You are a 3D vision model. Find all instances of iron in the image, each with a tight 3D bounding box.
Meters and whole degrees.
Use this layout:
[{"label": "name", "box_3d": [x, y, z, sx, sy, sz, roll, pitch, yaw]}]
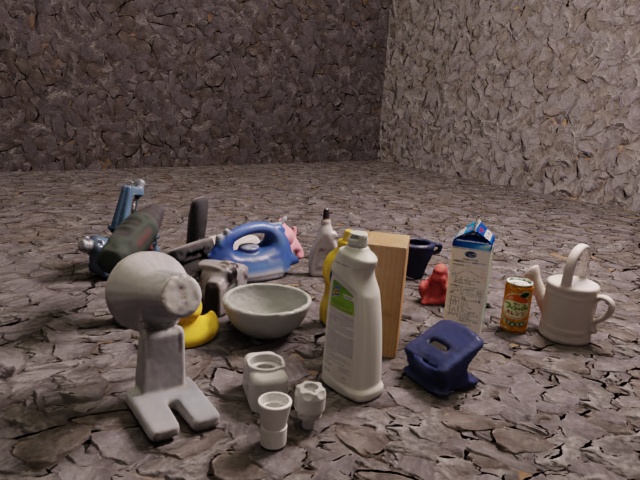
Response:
[{"label": "iron", "box_3d": [-0.177, 0.021, 1.378, 0.259, 0.141, 0.118, -8, 19, -38]}]

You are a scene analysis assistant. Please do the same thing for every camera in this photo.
[{"label": "camera", "box_3d": [-0.236, 0.085, 1.203, 0.136, 0.101, 0.143, 7, 15, 13]}]

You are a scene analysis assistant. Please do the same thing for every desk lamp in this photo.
[{"label": "desk lamp", "box_3d": [-0.219, 0.133, 0.809, 0.118, 0.213, 0.202, -7, 18, -34]}]

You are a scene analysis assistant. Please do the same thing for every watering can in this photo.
[{"label": "watering can", "box_3d": [0.491, 0.100, 1.136, 0.172, 0.194, 0.101, 10, 16, 23]}]

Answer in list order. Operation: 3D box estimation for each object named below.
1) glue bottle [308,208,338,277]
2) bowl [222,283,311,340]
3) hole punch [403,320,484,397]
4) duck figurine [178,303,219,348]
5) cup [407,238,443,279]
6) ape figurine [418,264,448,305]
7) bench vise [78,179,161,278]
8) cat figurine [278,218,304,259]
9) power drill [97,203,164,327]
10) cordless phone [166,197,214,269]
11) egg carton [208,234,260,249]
[{"label": "glue bottle", "box_3d": [0.013, 0.005, 1.423, 0.078, 0.173, 0.037, 1, 15, -9]}, {"label": "bowl", "box_3d": [-0.100, 0.141, 1.076, 0.167, 0.075, 0.167, 3, 15, -1]}, {"label": "hole punch", "box_3d": [0.200, 0.189, 0.934, 0.101, 0.091, 0.108, -6, 17, -30]}, {"label": "duck figurine", "box_3d": [-0.230, 0.139, 1.031, 0.077, 0.086, 0.105, 17, 20, 42]}, {"label": "cup", "box_3d": [0.256, 0.048, 1.470, 0.118, 0.095, 0.091, -1, 16, -17]}, {"label": "ape figurine", "box_3d": [0.265, 0.098, 1.290, 0.077, 0.092, 0.076, 15, 19, 36]}, {"label": "bench vise", "box_3d": [-0.457, -0.027, 1.342, 0.121, 0.220, 0.208, 7, 15, 15]}, {"label": "cat figurine", "box_3d": [-0.091, -0.002, 1.532, 0.067, 0.118, 0.128, 10, 16, 22]}, {"label": "power drill", "box_3d": [-0.352, 0.049, 1.101, 0.075, 0.208, 0.229, 4, 15, 3]}, {"label": "cordless phone", "box_3d": [-0.320, -0.009, 1.373, 0.094, 0.185, 0.148, 10, 16, 24]}, {"label": "egg carton", "box_3d": [-0.229, 0.023, 1.501, 0.107, 0.069, 0.151, 13, 18, 32]}]
